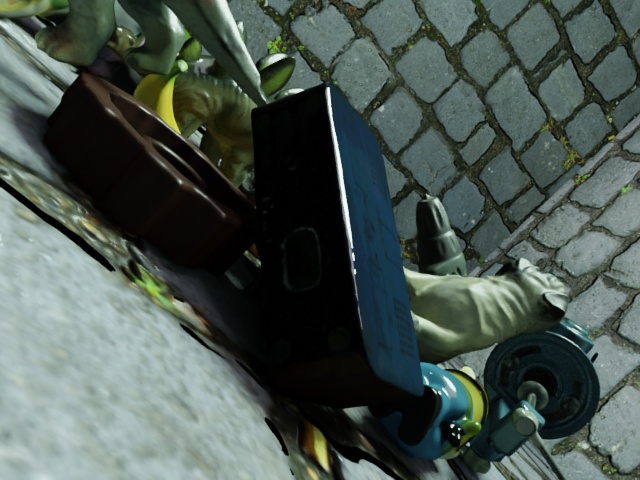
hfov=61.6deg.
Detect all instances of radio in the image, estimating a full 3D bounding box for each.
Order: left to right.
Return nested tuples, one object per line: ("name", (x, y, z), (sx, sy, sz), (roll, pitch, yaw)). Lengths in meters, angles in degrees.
("radio", (0.012, 0.005, 0.409), (0.131, 0.073, 0.229), (34, 43, -59))

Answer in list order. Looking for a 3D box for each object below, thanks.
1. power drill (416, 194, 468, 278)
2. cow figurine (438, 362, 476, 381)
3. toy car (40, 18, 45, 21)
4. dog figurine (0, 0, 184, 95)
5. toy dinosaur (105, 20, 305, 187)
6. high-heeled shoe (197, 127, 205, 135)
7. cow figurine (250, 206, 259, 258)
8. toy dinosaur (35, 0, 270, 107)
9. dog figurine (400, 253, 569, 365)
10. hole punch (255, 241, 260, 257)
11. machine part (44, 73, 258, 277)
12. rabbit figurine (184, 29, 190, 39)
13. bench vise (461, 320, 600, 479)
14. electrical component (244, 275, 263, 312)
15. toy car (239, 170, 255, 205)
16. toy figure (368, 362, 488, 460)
("power drill", (0.138, 0.078, 0.720), (0.207, 0.086, 0.231), (-45, 120, -50))
("cow figurine", (0.145, 0.179, 0.808), (0.098, 0.068, 0.168), (5, 32, -44))
("toy car", (-0.332, -0.294, 0.745), (0.201, 0.056, 0.074), (45, -2, -35))
("dog figurine", (-0.279, -0.253, 0.617), (0.219, 0.191, 0.108), (-17, 60, -46))
("toy dinosaur", (-0.091, -0.143, 0.687), (0.105, 0.198, 0.471), (51, 8, 24))
("high-heeled shoe", (-0.233, -0.210, 0.776), (0.145, 0.086, 0.249), (42, 0, -5))
("cow figurine", (-0.001, -0.002, 0.697), (0.194, 0.127, 0.086), (39, 10, -43))
("toy dinosaur", (-0.180, -0.233, 0.363), (0.405, 0.192, 0.131), (17, 27, -23))
("dog figurine", (0.145, 0.093, 0.573), (0.190, 0.172, 0.121), (6, 60, -17))
("hole punch", (-0.014, 0.009, 0.549), (0.092, 0.142, 0.116), (3, 70, -28))
("machine part", (-0.123, -0.047, 0.415), (0.179, 0.056, 0.179), (44, 5, -5))
("rabbit figurine", (-0.239, -0.295, 0.974), (0.159, 0.121, 0.170), (-3, -71, 56))
("bench vise", (0.219, 0.188, 0.601), (0.129, 0.223, 0.240), (49, 17, 16))
("electrical component", (-0.019, 0.060, 0.471), (0.102, 0.045, 0.078), (45, 3, -10))
("toy car", (-0.138, -0.143, 0.850), (0.089, 0.053, 0.202), (134, -66, -81))
("toy figure", (0.106, 0.154, 0.489), (0.180, 0.089, 0.082), (46, 17, -58))
